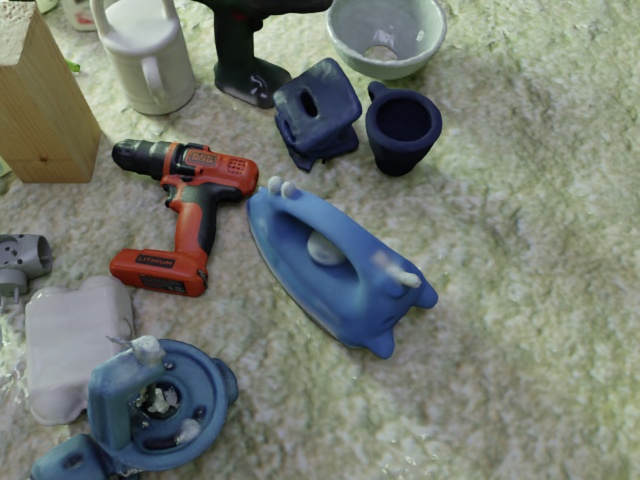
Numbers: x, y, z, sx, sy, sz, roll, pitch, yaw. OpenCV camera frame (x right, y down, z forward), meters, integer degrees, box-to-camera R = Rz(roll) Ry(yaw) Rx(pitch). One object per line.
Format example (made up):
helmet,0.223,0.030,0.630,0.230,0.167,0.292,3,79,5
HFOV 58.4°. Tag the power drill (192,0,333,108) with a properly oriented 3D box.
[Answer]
power drill,-0.087,-0.268,0.714,0.229,0.208,0.076,24,65,11

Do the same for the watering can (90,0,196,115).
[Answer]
watering can,-0.225,-0.262,0.714,0.101,0.194,0.172,-37,70,-18

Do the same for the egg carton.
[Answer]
egg carton,-0.245,0.111,0.593,0.107,0.069,0.150,-14,64,-8

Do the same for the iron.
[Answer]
iron,0.006,0.002,0.617,0.258,0.141,0.119,38,68,16

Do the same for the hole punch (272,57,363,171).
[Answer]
hole punch,-0.006,-0.161,0.728,0.101,0.091,0.108,-20,65,-12

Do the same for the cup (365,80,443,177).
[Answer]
cup,0.091,-0.133,0.714,0.092,0.095,0.117,-28,67,-15

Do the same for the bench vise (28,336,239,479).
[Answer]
bench vise,-0.164,0.164,0.485,0.121,0.220,0.208,32,66,14

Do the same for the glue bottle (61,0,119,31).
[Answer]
glue bottle,-0.325,-0.362,0.774,0.078,0.173,0.037,-11,64,-7

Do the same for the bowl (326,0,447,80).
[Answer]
bowl,0.089,-0.282,0.802,0.167,0.075,0.167,1,63,-1
